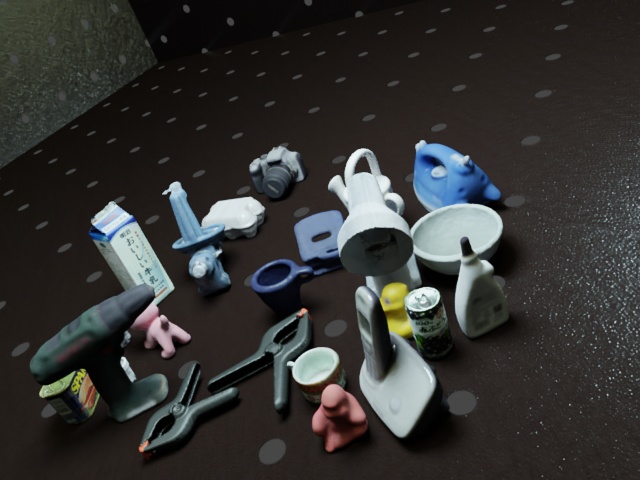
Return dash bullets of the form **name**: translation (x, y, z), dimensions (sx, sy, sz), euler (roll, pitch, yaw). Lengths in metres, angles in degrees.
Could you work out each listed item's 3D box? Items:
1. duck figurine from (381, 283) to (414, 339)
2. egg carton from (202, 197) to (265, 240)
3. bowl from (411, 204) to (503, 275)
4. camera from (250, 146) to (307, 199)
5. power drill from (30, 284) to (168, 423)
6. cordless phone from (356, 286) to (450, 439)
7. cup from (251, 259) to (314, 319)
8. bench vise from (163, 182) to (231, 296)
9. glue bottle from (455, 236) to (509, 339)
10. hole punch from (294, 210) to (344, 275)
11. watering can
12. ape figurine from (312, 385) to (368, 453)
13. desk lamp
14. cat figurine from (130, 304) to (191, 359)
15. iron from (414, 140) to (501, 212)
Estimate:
- **duck figurine**: translation (0.134, 0.106, 0.930), dimensions (0.104, 0.086, 0.077), euler (-17, 32, 7)
- **egg carton**: translation (-0.210, -0.050, 1.392), dimensions (0.150, 0.069, 0.107), euler (-7, 34, 23)
- **bowl**: translation (0.245, 0.010, 1.021), dimensions (0.167, 0.075, 0.167), euler (-15, 32, 10)
- **camera**: translation (-0.123, -0.173, 1.498), dimensions (0.143, 0.101, 0.137), euler (-9, 33, 19)
- **power drill**: translation (-0.343, 0.197, 0.959), dimensions (0.230, 0.209, 0.075), euler (-27, 32, -8)
- **cordless phone**: translation (0.095, 0.161, 0.774), dimensions (0.094, 0.185, 0.147), euler (-30, 32, -13)
- **cup**: translation (-0.057, 0.094, 1.056), dimensions (0.117, 0.095, 0.091), euler (-14, 32, 12)
- **bench vise**: translation (-0.252, -0.009, 1.209), dimensions (0.121, 0.220, 0.206), euler (-30, 32, -14)
- **glue bottle**: translation (0.231, 0.065, 0.851), dimensions (0.078, 0.173, 0.037), euler (-25, 32, -6)
- **hole punch**: translation (0.011, 0.004, 1.156), dimensions (0.108, 0.091, 0.101), euler (-19, 31, 4)
- **watering can**: translation (0.091, -0.090, 1.153), dimensions (0.172, 0.194, 0.101), euler (-3, 36, 27)
- **ape figurine**: translation (0.025, 0.237, 0.789), dimensions (0.077, 0.092, 0.076), euler (0, 38, 31)
- **desk lamp**: translation (0.099, 0.003, 0.986), dimensions (0.118, 0.214, 0.203), euler (-16, 32, 9)
- **cat figurine**: translation (-0.326, 0.155, 1.101), dimensions (0.127, 0.118, 0.067), euler (9, 43, 40)
- **iron**: translation (0.251, -0.142, 1.187), dimensions (0.119, 0.142, 0.257), euler (-29, 32, -11)
